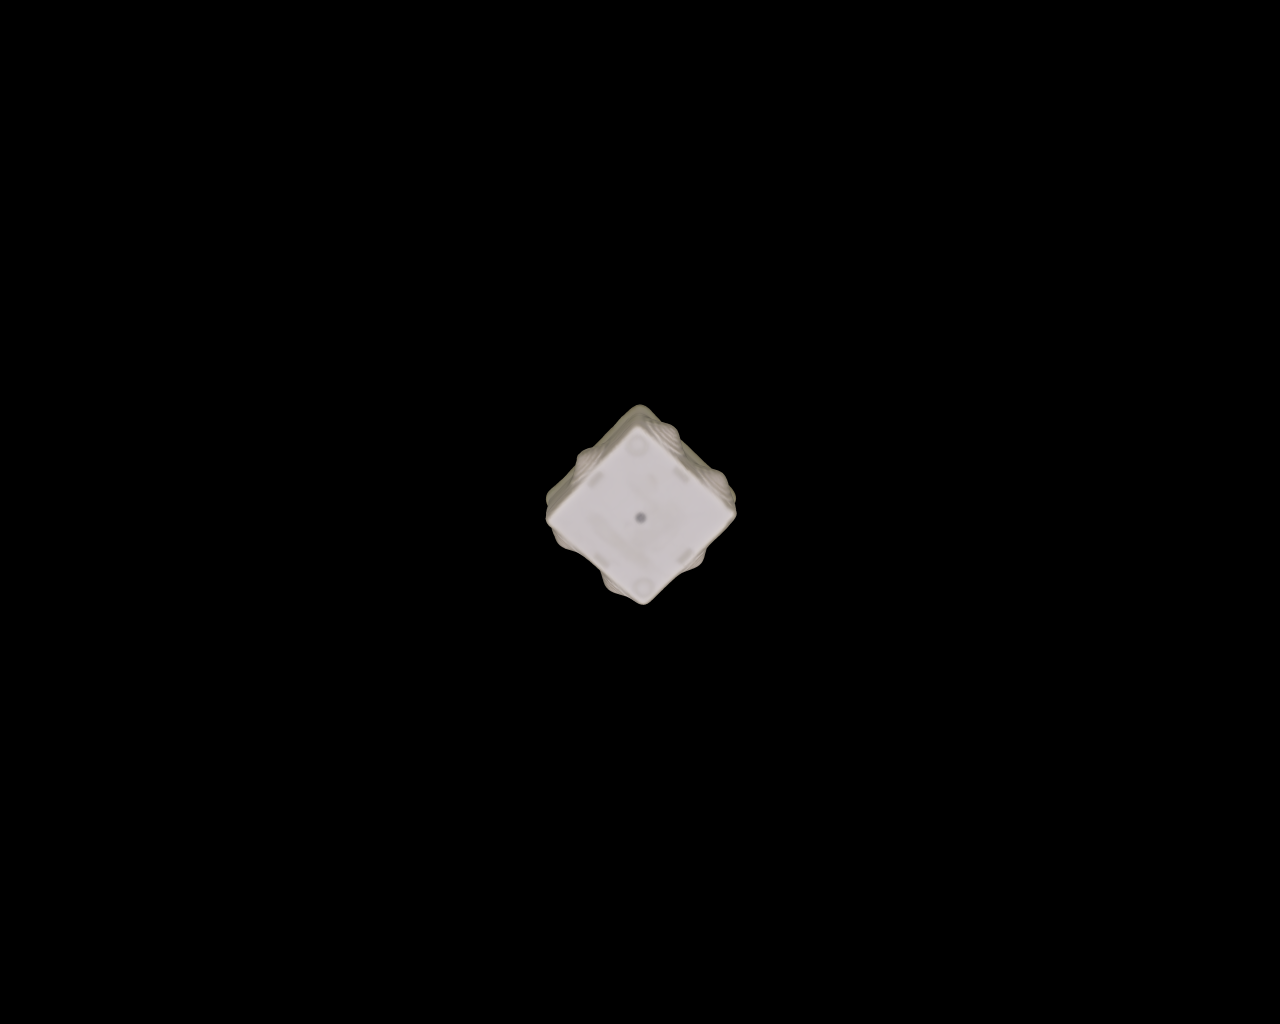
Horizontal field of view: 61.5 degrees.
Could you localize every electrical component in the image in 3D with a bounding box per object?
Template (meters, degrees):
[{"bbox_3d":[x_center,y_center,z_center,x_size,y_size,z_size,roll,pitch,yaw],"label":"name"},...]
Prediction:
[{"bbox_3d":[0.001,-0.003,0.650,0.099,0.099,0.048,43,12,-11],"label":"electrical component"}]
